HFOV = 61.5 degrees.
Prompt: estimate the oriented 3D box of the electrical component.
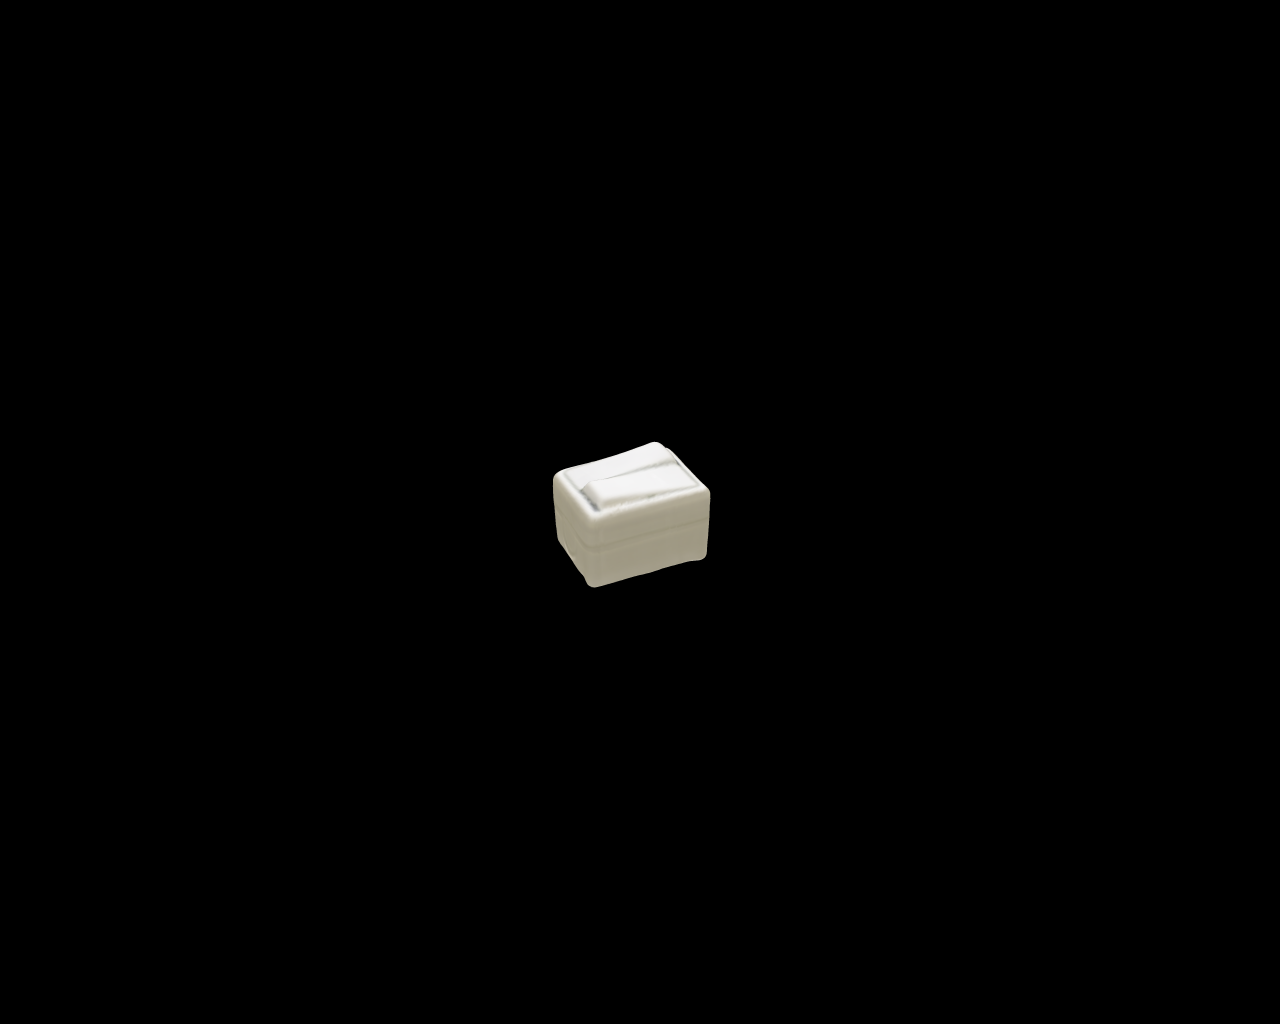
[{"bbox_3d":[0.001,-0.003,0.650,0.096,0.061,0.062,-14,36,-20],"label":"electrical component"}]
